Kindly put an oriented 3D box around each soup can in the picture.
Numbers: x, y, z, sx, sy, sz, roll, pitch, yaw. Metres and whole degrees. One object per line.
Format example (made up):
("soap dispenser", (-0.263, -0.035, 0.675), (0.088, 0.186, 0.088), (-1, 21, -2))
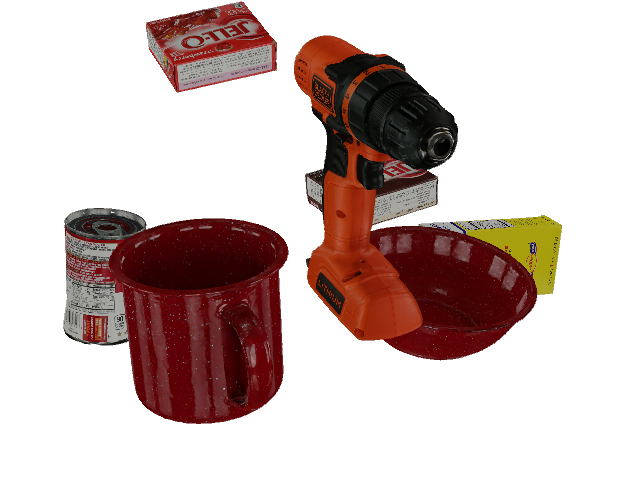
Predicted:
("soup can", (-0.187, 0.031, 0.917), (0.068, 0.102, 0.068), (6, 20, -2))

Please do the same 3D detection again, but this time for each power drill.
("power drill", (0.036, -0.031, 0.716), (0.057, 0.188, 0.185), (-10, 28, -19))

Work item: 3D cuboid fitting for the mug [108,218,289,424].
("mug", (-0.055, 0.047, 0.558), (0.093, 0.081, 0.117), (-16, 27, -28))

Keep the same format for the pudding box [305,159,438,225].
("pudding box", (0.054, -0.054, 1.123), (0.113, 0.039, 0.090), (-20, 31, -24))

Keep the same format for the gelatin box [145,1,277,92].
("gelatin box", (-0.089, -0.159, 0.870), (0.089, 0.030, 0.073), (-17, 44, -17))

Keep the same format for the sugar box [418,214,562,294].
("sugar box", (0.200, 0.023, 1.280), (0.176, 0.093, 0.048), (-6, 20, -23))

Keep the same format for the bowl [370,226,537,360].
("bowl", (0.092, 0.050, 0.873), (0.162, 0.055, 0.162), (6, 28, -3))
